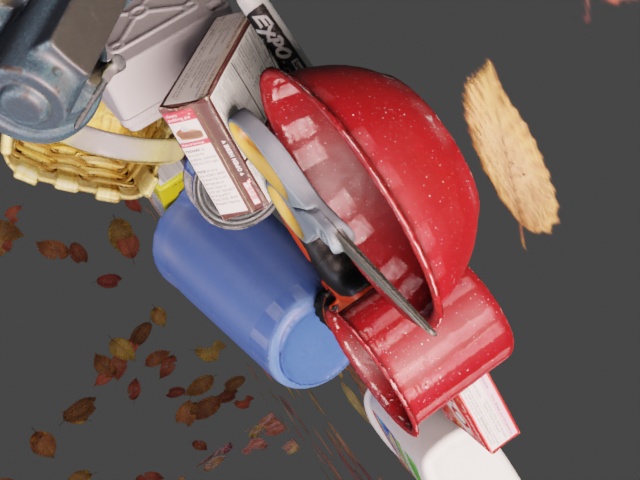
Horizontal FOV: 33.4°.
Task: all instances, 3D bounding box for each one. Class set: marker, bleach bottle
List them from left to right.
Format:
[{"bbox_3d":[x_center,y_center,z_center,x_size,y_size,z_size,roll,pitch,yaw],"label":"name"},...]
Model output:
[{"bbox_3d":[-0.028,-0.127,0.660,0.121,0.020,0.020,56,170,-2],"label":"marker"},{"bbox_3d":[0.095,0.181,0.955,0.102,0.068,0.251,58,172,-11],"label":"bleach bottle"}]

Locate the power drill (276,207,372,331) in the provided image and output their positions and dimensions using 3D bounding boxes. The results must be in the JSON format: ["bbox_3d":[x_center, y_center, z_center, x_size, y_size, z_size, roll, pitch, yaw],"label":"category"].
[{"bbox_3d":[-0.006,0.001,0.867,0.187,0.057,0.185,54,167,-7],"label":"power drill"}]

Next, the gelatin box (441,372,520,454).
[{"bbox_3d":[0.098,0.102,0.768,0.089,0.030,0.073,59,169,-21],"label":"gelatin box"}]

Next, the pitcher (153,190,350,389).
[{"bbox_3d":[-0.058,0.052,1.082,0.149,0.145,0.243,16,-164,-40],"label":"pitcher"}]

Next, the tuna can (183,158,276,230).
[{"bbox_3d":[-0.074,-0.054,0.919,0.034,0.086,0.086,43,164,55],"label":"tuna can"}]

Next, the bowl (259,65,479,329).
[{"bbox_3d":[0.034,-0.034,0.561,0.162,0.055,0.162,53,170,13],"label":"bowl"}]

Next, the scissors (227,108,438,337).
[{"bbox_3d":[0.008,0.002,0.587,0.202,0.016,0.096,51,170,32],"label":"scissors"}]

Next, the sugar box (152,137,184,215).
[{"bbox_3d":[-0.141,-0.070,1.165,0.048,0.093,0.176,54,171,10],"label":"sugar box"}]

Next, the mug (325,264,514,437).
[{"bbox_3d":[0.061,0.060,0.659,0.093,0.081,0.117,55,170,5],"label":"mug"}]

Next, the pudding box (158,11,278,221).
[{"bbox_3d":[-0.051,-0.083,0.686,0.090,0.039,0.113,61,-150,-32],"label":"pudding box"}]

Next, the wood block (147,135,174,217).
[{"bbox_3d":[-0.161,-0.058,1.300,0.206,0.090,0.091,55,173,1],"label":"wood block"}]
